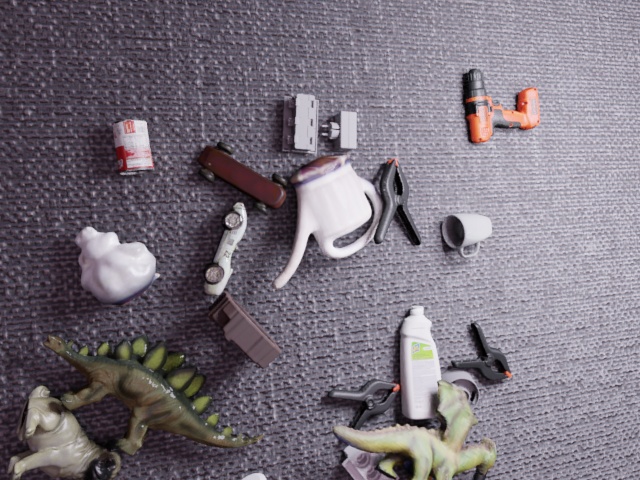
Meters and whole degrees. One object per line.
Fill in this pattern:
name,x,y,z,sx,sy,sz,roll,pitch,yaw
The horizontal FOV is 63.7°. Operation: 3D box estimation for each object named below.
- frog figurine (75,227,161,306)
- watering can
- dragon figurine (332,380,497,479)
frog figurine,-0.400,0.042,0.995,0.137,0.124,0.157,-27,110,4
watering can,0.003,-0.056,1.108,0.352,0.103,0.223,-30,100,-34
dragon figurine,0.238,0.424,1.132,0.407,0.121,0.247,39,66,-14
